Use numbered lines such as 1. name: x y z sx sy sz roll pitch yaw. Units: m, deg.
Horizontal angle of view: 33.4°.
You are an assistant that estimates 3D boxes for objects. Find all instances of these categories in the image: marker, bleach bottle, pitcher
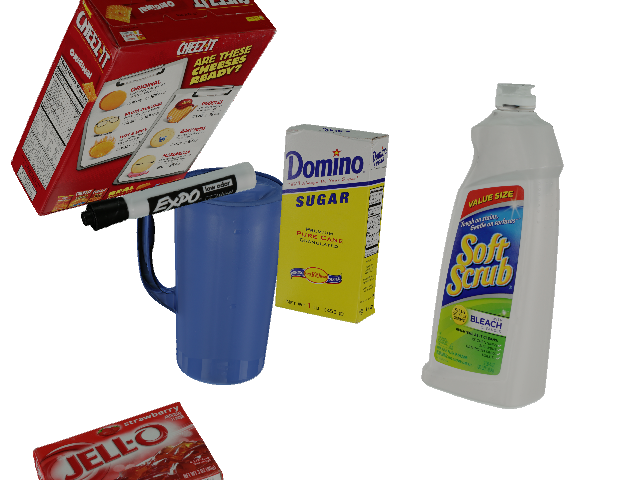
1. marker: -0.100 -0.030 0.706 0.120 0.020 0.020 -17 8 -26
2. bleach bottle: 0.140 0.001 0.853 0.103 0.251 0.067 13 15 41
3. pitcher: -0.123 0.042 1.259 0.149 0.243 0.144 21 26 33

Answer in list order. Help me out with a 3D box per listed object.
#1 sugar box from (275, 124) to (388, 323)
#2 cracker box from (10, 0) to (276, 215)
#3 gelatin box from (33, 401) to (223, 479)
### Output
1. sugar box: 0.009 -0.017 1.010 0.093 0.176 0.048 9 16 26
2. cracker box: -0.159 -0.124 0.927 0.163 0.072 0.214 -18 -24 -42
3. gelatin box: -0.106 0.130 0.586 0.089 0.030 0.073 -15 29 -20
